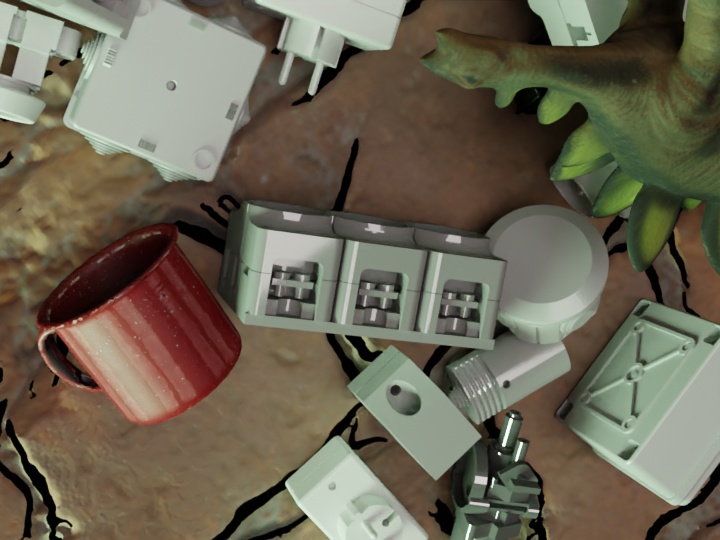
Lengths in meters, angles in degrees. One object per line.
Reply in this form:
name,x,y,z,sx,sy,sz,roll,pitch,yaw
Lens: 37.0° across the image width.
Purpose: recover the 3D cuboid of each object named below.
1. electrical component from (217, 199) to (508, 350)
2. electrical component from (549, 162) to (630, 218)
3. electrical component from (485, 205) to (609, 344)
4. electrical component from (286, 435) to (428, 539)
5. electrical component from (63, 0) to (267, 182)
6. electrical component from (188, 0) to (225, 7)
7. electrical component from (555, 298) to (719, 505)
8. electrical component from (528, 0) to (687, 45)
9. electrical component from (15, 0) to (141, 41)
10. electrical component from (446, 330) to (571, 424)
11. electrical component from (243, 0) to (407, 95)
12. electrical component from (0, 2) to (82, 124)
electrical component,0.000,0.000,0.639,0.150,0.089,0.061,7,98,-18
electrical component,0.177,-0.061,0.708,0.077,0.043,0.079,-40,111,-6
electrical component,0.116,0.004,0.680,0.080,0.051,0.080,-4,64,9
electrical component,0.004,0.159,0.678,0.047,0.076,0.083,-42,109,-6
electrical component,-0.109,-0.104,0.607,0.100,0.048,0.099,22,93,-20
electrical component,-0.083,-0.172,0.593,0.044,0.065,0.044,2,82,-13
electrical component,0.199,0.083,0.708,0.056,0.109,0.108,38,88,-17
electrical component,0.136,-0.226,0.611,0.105,0.060,0.186,-30,112,-14
electrical component,-0.144,-0.207,0.546,0.089,0.062,0.150,23,94,24
electrical component,0.092,0.068,0.706,0.081,0.043,0.043,-29,107,-10
electrical component,-0.026,-0.141,0.627,0.083,0.047,0.075,16,95,-19
electrical component,-0.191,-0.112,0.583,0.066,0.048,0.055,15,88,-19
